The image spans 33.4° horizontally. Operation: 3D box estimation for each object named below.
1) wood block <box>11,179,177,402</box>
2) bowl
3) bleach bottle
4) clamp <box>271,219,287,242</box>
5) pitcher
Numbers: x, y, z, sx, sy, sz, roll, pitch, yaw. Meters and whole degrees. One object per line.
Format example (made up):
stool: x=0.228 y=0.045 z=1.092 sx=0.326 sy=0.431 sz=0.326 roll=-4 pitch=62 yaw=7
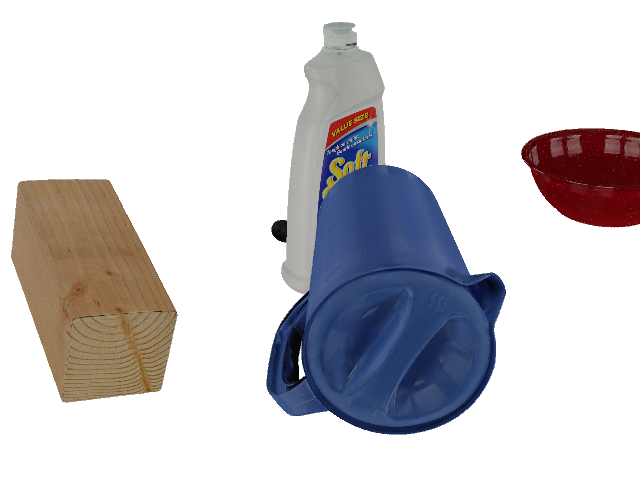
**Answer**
wood block: x=-0.207 y=0.037 z=0.950 sx=0.090 sy=0.091 sz=0.206 roll=-3 pitch=36 yaw=-28
bowl: x=0.268 y=-0.055 z=0.999 sx=0.162 sy=0.055 sz=0.162 roll=-1 pitch=25 yaw=0
bleach bottle: x=0.012 y=-0.079 z=1.014 sx=0.102 sy=0.251 sz=0.068 roll=-10 pitch=24 yaw=-21
clamp: x=0.056 y=0.000 z=1.256 sx=0.210 sy=0.036 sz=0.164 roll=32 pitch=39 yaw=23
pitcher: x=0.043 y=0.036 z=0.831 sx=0.149 sy=0.145 sz=0.243 roll=9 pitch=23 yaw=-5
